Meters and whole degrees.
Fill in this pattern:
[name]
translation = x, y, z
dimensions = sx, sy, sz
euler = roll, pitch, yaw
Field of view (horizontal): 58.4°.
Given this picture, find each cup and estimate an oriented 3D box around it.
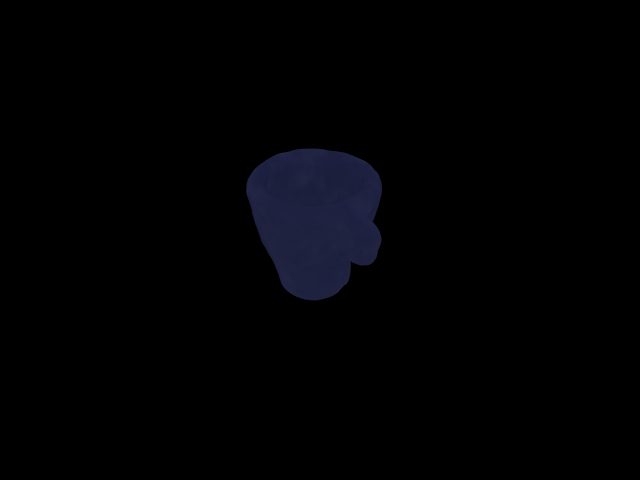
[cup]
translation = 0.004, 0.001, 0.400
dimensions = 0.092, 0.095, 0.117
euler = -20, 40, -25
